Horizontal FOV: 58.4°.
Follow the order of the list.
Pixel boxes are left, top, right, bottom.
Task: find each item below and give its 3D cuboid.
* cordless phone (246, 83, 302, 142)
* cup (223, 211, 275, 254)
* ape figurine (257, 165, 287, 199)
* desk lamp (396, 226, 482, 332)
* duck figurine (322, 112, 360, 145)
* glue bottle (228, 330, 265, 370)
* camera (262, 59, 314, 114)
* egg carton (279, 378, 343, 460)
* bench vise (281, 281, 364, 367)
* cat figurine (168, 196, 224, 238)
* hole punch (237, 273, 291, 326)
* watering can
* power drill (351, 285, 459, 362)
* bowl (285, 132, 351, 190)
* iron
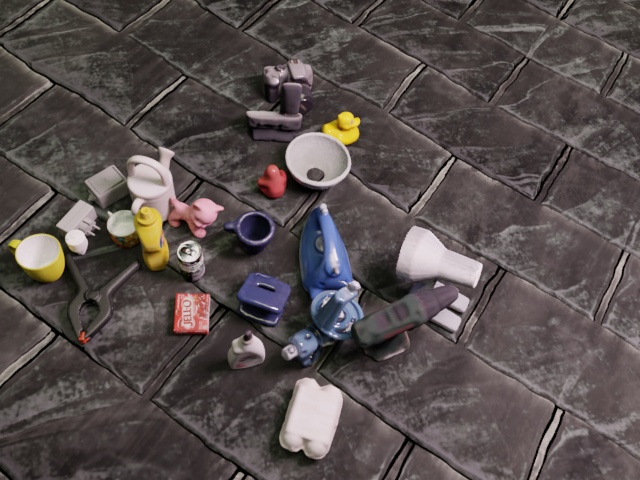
[{"bbox_3d":[-0.115,-0.344,1.472,0.148,0.185,0.094,-2,61,-9],"label":"cordless phone"},{"bbox_3d":[-0.165,-0.009,1.329,0.118,0.095,0.091,5,60,-5],"label":"cup"},{"bbox_3d":[-0.117,-0.152,1.418,0.078,0.092,0.076,-7,62,-12],"label":"ape figurine"},{"bbox_3d":[0.259,0.082,1.273,0.203,0.213,0.118,27,61,7],"label":"desk lamp"},{"bbox_3d":[0.059,-0.307,1.534,0.104,0.086,0.077,-2,61,-10],"label":"duck figurine"},{"bbox_3d":[-0.148,0.218,1.160,0.078,0.173,0.037,-13,64,-15],"label":"glue bottle"},{"bbox_3d":[-0.077,-0.418,1.567,0.143,0.101,0.136,-10,63,-14],"label":"camera"},{"bbox_3d":[-0.016,0.361,1.160,0.107,0.069,0.150,17,60,1],"label":"egg carton"},{"bbox_3d":[0.020,0.176,1.181,0.121,0.220,0.208,31,61,10],"label":"bench vise"},{"bbox_3d":[-0.290,-0.066,1.329,0.127,0.118,0.067,22,60,4],"label":"cat figurine"},{"bbox_3d":[-0.125,0.121,1.265,0.108,0.091,0.101,19,60,2],"label":"hole punch"},{"bbox_3d":[-0.386,-0.136,1.310,0.101,0.194,0.173,0,61,-8],"label":"watering can"},{"bbox_3d":[0.166,0.178,1.209,0.230,0.208,0.075,-20,65,-18],"label":"power drill"},{"bbox_3d":[-0.009,-0.189,1.465,0.167,0.075,0.167,4,61,-6],"label":"bowl"},{"bbox_3d":[0.012,0.005,1.321,0.119,0.141,0.258,-5,62,-11],"label":"iron"}]
